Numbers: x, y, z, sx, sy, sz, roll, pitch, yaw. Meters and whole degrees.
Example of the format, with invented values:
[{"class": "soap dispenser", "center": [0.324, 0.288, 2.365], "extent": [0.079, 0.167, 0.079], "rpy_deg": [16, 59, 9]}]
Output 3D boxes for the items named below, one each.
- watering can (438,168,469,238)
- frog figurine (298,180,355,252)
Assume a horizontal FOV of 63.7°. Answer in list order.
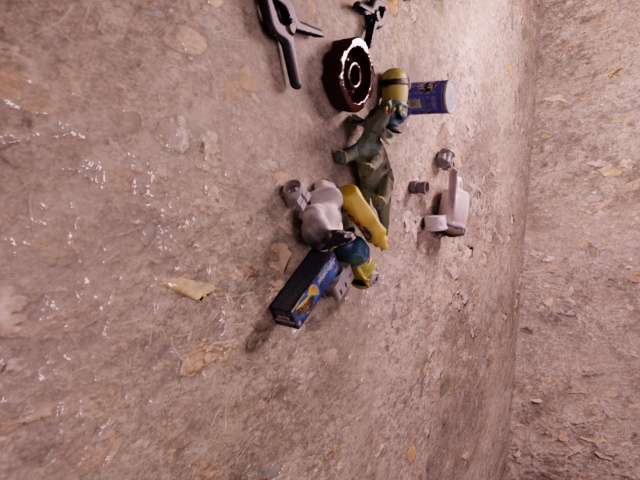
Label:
[{"class": "watering can", "center": [0.477, -0.126, 1.849], "extent": [0.345, 0.104, 0.226], "rpy_deg": [25, 73, -68]}, {"class": "frog figurine", "center": [0.004, -0.060, 1.188], "extent": [0.137, 0.121, 0.162], "rpy_deg": [2, 57, -48]}]
